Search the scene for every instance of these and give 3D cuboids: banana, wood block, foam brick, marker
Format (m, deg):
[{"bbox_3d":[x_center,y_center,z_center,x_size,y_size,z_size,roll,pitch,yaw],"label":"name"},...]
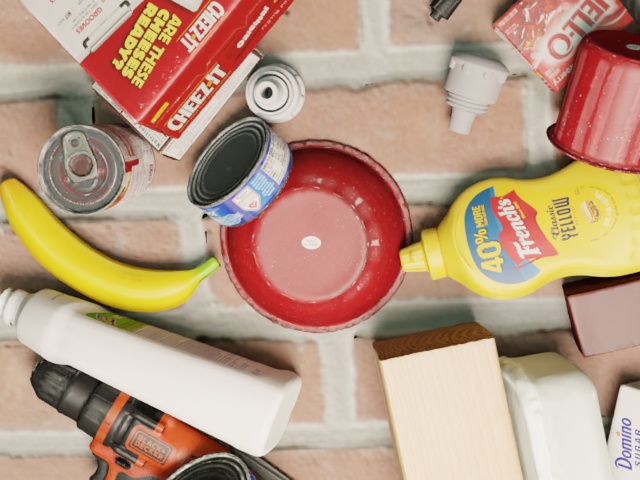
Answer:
[{"bbox_3d":[-0.185,0.014,0.890,0.198,0.037,0.069,22,81,1],"label":"banana"},{"bbox_3d":[0.108,0.178,0.845,0.091,0.090,0.206,-12,94,0],"label":"wood block"},{"bbox_3d":[0.236,0.055,0.844,0.078,0.051,0.053,-14,97,7],"label":"foam brick"},{"bbox_3d":[0.129,-0.221,0.835,0.020,0.020,0.121,40,99,0],"label":"marker"}]

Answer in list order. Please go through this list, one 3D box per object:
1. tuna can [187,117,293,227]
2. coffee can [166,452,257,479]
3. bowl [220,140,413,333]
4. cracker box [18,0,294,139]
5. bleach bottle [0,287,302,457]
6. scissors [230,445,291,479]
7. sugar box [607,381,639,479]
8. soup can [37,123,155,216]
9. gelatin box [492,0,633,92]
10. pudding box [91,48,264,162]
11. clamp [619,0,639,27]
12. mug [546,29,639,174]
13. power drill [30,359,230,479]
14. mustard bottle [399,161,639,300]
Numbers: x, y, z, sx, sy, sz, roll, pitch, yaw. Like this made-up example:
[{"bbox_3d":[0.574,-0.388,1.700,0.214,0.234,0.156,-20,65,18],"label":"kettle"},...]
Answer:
[{"bbox_3d":[-0.063,-0.053,0.841,0.086,0.086,0.033,-44,124,9],"label":"tuna can"},{"bbox_3d":[-0.063,0.252,0.847,0.103,0.103,0.140,-30,120,8],"label":"coffee can"},{"bbox_3d":[-0.006,0.001,0.859,0.162,0.055,0.162,1,97,5],"label":"bowl"},{"bbox_3d":[-0.136,-0.206,0.805,0.214,0.072,0.164,45,100,20],"label":"cracker box"},{"bbox_3d":[-0.145,0.097,0.873,0.251,0.102,0.068,21,90,9],"label":"bleach bottle"},{"bbox_3d":[0.021,0.227,0.904,0.096,0.016,0.202,-36,93,7],"label":"scissors"},{"bbox_3d":[0.307,0.177,0.811,0.176,0.048,0.093,19,102,42],"label":"sugar box"},{"bbox_3d":[-0.174,-0.058,0.843,0.068,0.102,0.068,1,97,5],"label":"soup can"},{"bbox_3d":[0.191,-0.172,0.830,0.089,0.030,0.073,-43,92,9],"label":"gelatin box"},{"bbox_3d":[-0.115,-0.134,0.849,0.090,0.039,0.113,43,102,18],"label":"pudding box"},{"bbox_3d":[0.245,-0.216,0.789,0.210,0.036,0.164,27,82,8],"label":"clamp"},{"bbox_3d":[0.235,-0.102,0.790,0.117,0.093,0.081,17,119,13],"label":"mug"},{"bbox_3d":[-0.193,0.211,0.902,0.184,0.057,0.188,30,99,1],"label":"power drill"},{"bbox_3d":[0.157,-0.005,0.838,0.192,0.058,0.096,-13,79,8],"label":"mustard bottle"}]
